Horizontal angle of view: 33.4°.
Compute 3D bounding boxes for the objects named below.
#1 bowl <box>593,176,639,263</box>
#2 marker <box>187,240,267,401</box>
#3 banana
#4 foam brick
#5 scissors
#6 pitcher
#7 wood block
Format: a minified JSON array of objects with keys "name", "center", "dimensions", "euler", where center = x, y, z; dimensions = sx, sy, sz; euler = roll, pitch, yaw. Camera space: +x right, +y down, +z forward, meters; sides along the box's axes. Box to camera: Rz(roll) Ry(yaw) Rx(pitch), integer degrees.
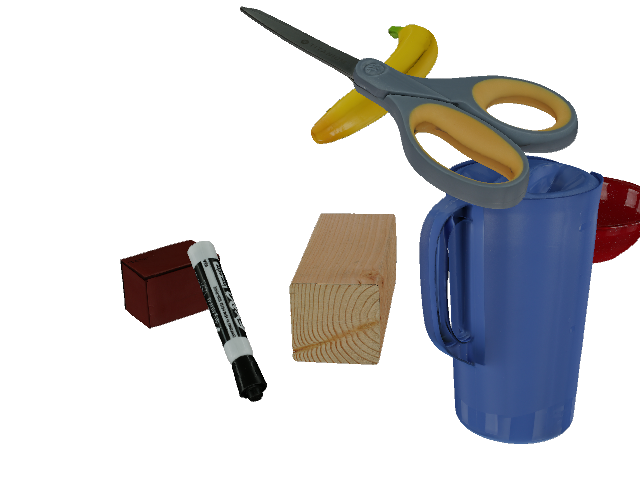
[{"name":"bowl","center":[0.265,-0.019,1.102],"dimensions":[0.162,0.055,0.162],"euler":[-2,23,0]},{"name":"marker","center":[-0.062,0.053,0.709],"dimensions":[0.020,0.121,0.020],"euler":[-18,-31,-11]},{"name":"banana","center":[0.060,-0.145,0.952],"dimensions":[0.070,0.037,0.197],"euler":[-17,26,40]},{"name":"foam brick","center":[-0.137,0.038,0.982],"dimensions":[0.078,0.051,0.053],"euler":[-17,27,-31]},{"name":"scissors","center":[0.047,-0.084,0.540],"dimensions":[0.096,0.016,0.202],"euler":[-21,47,-22]},{"name":"pitcher","center":[0.166,0.054,0.942],"dimensions":[0.149,0.243,0.145],"euler":[2,19,10]},{"name":"wood block","center":[0.030,0.046,1.155],"dimensions":[0.091,0.090,0.206],"euler":[1,22,8]}]
